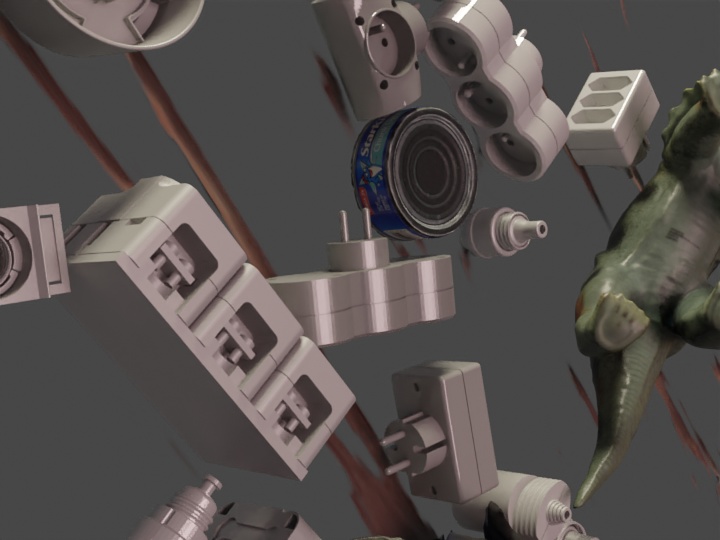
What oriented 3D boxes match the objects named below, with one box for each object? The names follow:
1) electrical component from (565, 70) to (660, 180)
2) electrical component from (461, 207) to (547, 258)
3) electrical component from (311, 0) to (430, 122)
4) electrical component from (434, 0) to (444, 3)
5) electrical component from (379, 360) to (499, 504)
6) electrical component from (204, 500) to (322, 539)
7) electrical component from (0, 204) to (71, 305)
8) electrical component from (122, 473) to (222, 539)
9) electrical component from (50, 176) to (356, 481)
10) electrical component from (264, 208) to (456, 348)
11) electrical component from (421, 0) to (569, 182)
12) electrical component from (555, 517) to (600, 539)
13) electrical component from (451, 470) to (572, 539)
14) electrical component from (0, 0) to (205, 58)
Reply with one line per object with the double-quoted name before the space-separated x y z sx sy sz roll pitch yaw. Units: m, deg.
"electrical component" 0.200 -0.104 0.833 0.076 0.047 0.065 53 57 -37
"electrical component" 0.099 -0.026 0.729 0.035 0.061 0.035 2 88 -42
"electrical component" 0.016 -0.143 0.670 0.079 0.044 0.077 -36 112 -37
"electrical component" 0.050 -0.218 0.701 0.055 0.048 0.066 -49 113 -26
"electrical component" 0.041 0.107 0.683 0.076 0.047 0.083 -16 99 -41
"electrical component" -0.065 0.185 0.564 0.057 0.078 0.113 53 57 -24
"electrical component" -0.176 -0.004 0.480 0.081 0.064 0.042 -9 94 -42
"electrical component" -0.099 0.141 0.560 0.040 0.040 0.078 53 57 -27
"electrical component" -0.080 0.030 0.547 0.061 0.089 0.150 -52 121 -30
"electrical component" 0.000 0.000 0.645 0.138 0.052 0.073 -10 97 -42
"electrical component" 0.101 -0.136 0.740 0.073 0.052 0.138 -52 121 -30
"electrical component" 0.140 0.192 0.758 0.048 0.062 0.048 2 88 -42
"electrical component" 0.105 0.157 0.716 0.043 0.081 0.043 2 88 -42
"electrical component" -0.129 -0.152 0.526 0.099 0.064 0.099 1 88 -42
